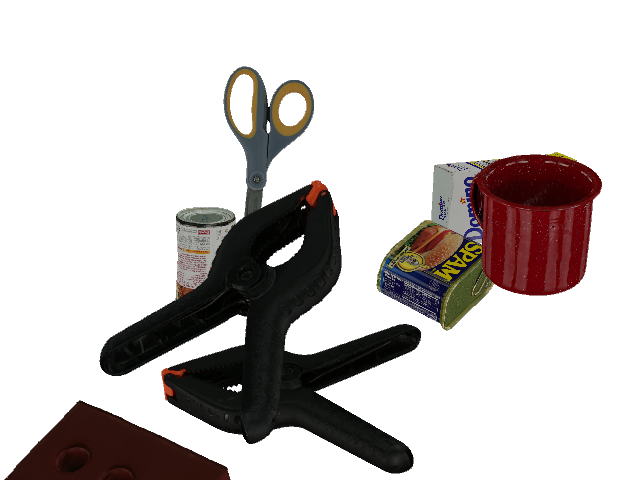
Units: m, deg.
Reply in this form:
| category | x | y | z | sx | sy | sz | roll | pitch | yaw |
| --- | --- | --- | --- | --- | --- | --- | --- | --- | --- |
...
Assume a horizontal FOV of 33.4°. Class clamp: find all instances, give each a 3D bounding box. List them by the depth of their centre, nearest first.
| category | x | y | z | sx | sy | sz | roll | pitch | yaw |
| --- | --- | --- | --- | --- | --- | --- | --- | --- | --- |
| clamp | -0.034 | 0.038 | 0.621 | 0.120 | 0.171 | 0.039 | 31 | -22 | 29 |
| clamp | -0.018 | 0.112 | 0.844 | 0.210 | 0.036 | 0.164 | 4 | 30 | 13 |

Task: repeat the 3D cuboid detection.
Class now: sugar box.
| category | x | y | z | sx | sy | sz | roll | pitch | yaw |
| --- | --- | --- | --- | --- | --- | --- | --- | --- | --- |
| sugar box | 0.216 | -0.049 | 1.258 | 0.176 | 0.093 | 0.048 | -9 | 21 | -26 |

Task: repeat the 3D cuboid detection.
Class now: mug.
| category | x | y | z | sx | sy | sz | roll | pitch | yaw |
| --- | --- | --- | --- | --- | --- | --- | --- | --- | --- |
| mug | 0.159 | -0.015 | 0.835 | 0.093 | 0.081 | 0.117 | -23 | 35 | -31 |

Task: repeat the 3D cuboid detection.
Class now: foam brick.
| category | x | y | z | sx | sy | sz | roll | pitch | yaw |
| --- | --- | --- | --- | --- | --- | --- | --- | --- | --- |
| foam brick | -0.079 | 0.111 | 0.430 | 0.078 | 0.051 | 0.052 | 18 | 44 | 24 |

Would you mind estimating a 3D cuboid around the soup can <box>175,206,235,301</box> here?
| category | x | y | z | sx | sy | sz | roll | pitch | yaw |
| --- | --- | --- | --- | --- | --- | --- | --- | --- | --- |
| soup can | -0.129 | 0.020 | 1.193 | 0.068 | 0.102 | 0.068 | 2 | 18 | -1 |

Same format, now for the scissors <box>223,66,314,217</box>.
| category | x | y | z | sx | sy | sz | roll | pitch | yaw |
| --- | --- | --- | --- | --- | --- | --- | --- | --- | --- |
| scissors | -0.044 | -0.069 | 1.029 | 0.096 | 0.202 | 0.016 | -10 | 4 | -7 |

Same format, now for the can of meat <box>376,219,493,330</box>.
| category | x | y | z | sx | sy | sz | roll | pitch | yaw |
| --- | --- | --- | --- | --- | --- | --- | --- | --- | --- |
| can of meat | 0.118 | 0.031 | 1.068 | 0.084 | 0.057 | 0.101 | 27 | 44 | 28 |
